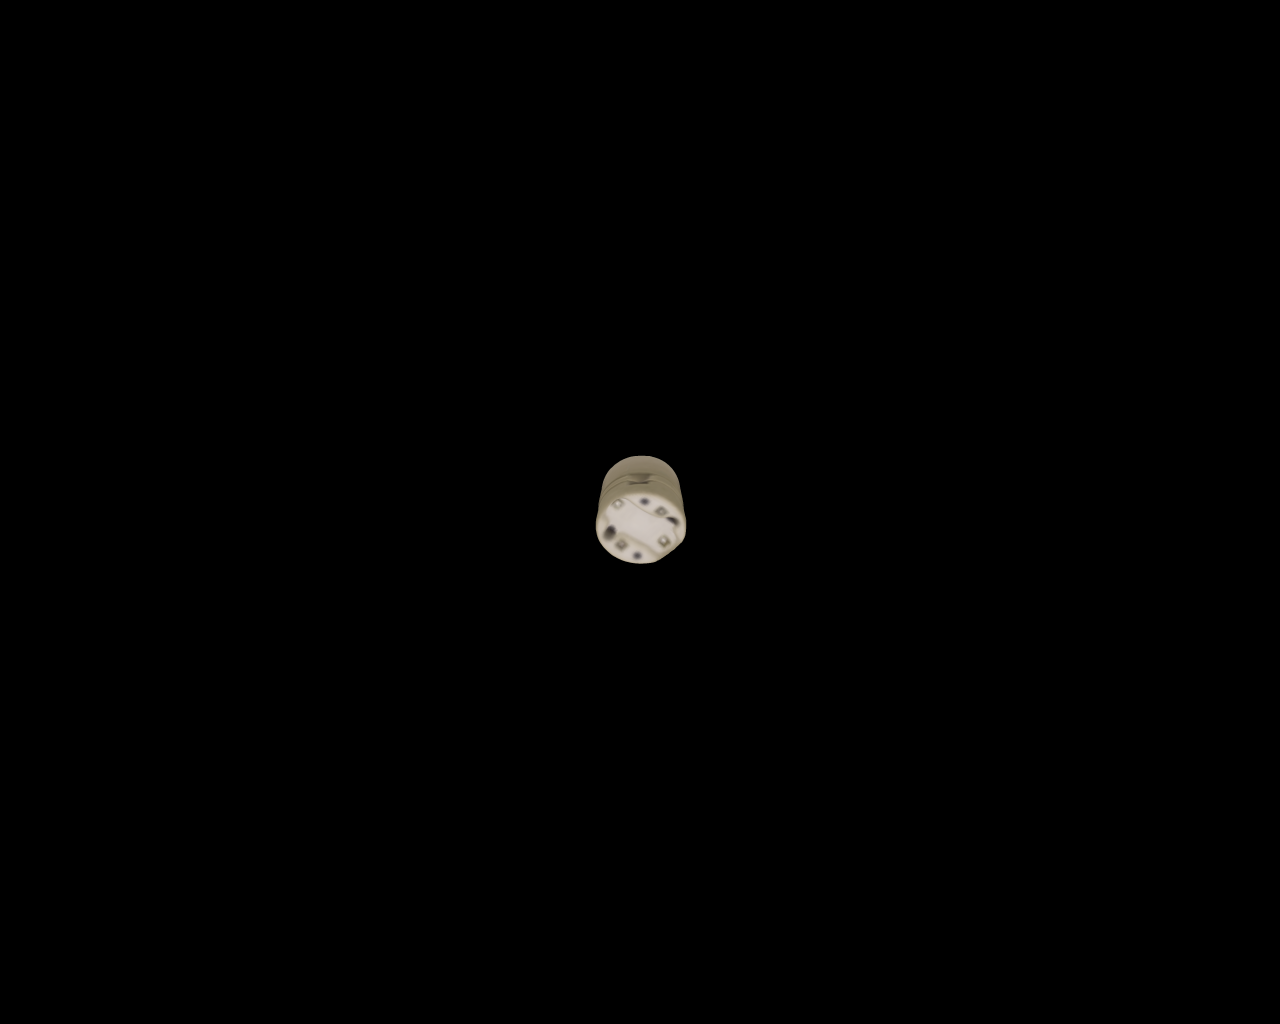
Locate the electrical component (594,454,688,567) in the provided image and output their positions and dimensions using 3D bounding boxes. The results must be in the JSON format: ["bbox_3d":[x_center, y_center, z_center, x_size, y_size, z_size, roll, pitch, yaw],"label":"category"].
[{"bbox_3d":[0.001,-0.003,0.650,0.055,0.055,0.047,0,34,0],"label":"electrical component"}]
